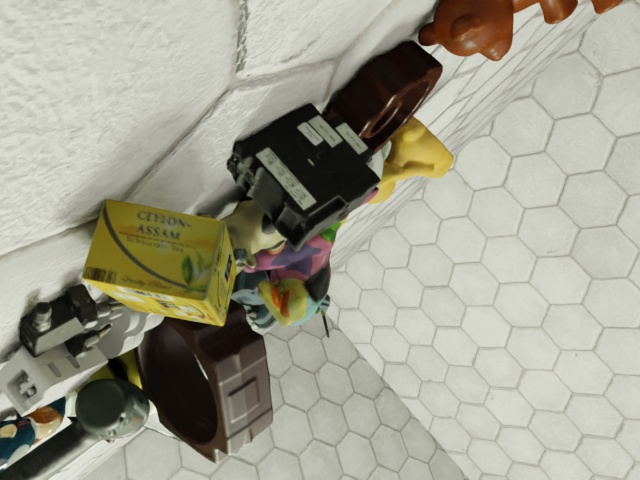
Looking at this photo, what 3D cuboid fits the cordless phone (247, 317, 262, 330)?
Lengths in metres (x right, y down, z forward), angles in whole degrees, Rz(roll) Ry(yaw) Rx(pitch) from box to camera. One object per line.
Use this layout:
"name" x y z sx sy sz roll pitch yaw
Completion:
"cordless phone" -0.173 0.139 1.162 0.184 0.089 0.146 -1 143 -50

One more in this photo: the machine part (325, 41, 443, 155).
"machine part" 0.067 -0.159 0.653 0.179 0.056 0.179 -42 173 -6

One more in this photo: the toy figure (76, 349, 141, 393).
"toy figure" -0.273 0.179 0.796 0.180 0.082 0.089 -28 150 -36

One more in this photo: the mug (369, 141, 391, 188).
"mug" 0.065 -0.117 0.802 0.109 0.081 0.107 -32 163 -13

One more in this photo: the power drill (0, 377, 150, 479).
"power drill" -0.298 0.252 0.647 0.207 0.086 0.232 -29 166 -28

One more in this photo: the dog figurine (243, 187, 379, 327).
"dog figurine" -0.002 -0.002 0.750 0.219 0.191 0.108 -31 -170 12

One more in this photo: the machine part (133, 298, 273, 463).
"machine part" -0.156 0.166 0.704 0.202 0.200 0.087 13 -154 39

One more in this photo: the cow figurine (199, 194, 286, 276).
"cow figurine" -0.065 -0.026 0.628 0.195 0.085 0.127 -44 171 -5

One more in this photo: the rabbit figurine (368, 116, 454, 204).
"rabbit figurine" 0.134 -0.128 0.950 0.173 0.122 0.162 -43 169 18

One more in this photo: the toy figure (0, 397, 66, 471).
"toy figure" -0.388 0.249 0.697 0.064 0.057 0.154 -21 -175 26

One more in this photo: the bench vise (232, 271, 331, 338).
"bench vise" -0.067 0.096 0.993 0.240 0.129 0.223 20 139 -34

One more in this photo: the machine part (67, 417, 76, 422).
"machine part" -0.344 0.240 0.849 0.139 0.084 0.039 -30 -156 -1

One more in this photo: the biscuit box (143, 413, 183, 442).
"biscuit box" -0.299 0.294 0.958 0.063 0.059 0.202 -43 129 5

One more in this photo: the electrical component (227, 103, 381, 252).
"electrical component" -0.008 -0.070 0.544 0.134 0.115 0.058 -35 173 -34

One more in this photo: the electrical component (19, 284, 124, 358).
"electrical component" -0.236 0.080 0.509 0.078 0.045 0.102 -36 171 -48

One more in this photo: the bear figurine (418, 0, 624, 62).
"bear figurine" 0.219 -0.254 0.596 0.196 0.131 0.120 -47 -159 -5

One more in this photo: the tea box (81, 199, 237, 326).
"tea box" -0.131 0.028 0.478 0.169 0.098 0.068 116 -15 -74
